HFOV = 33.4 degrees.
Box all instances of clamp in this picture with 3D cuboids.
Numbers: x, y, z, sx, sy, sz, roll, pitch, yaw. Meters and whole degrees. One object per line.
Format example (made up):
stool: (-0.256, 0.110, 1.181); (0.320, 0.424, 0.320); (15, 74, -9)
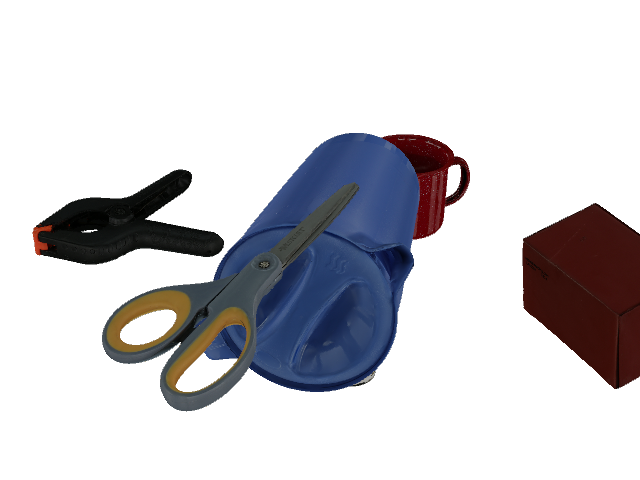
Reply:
clamp: (-0.184, -0.022, 1.008); (0.171, 0.039, 0.120); (-3, 35, -13)

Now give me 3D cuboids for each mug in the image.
mug: (0.101, -0.056, 1.115); (0.117, 0.081, 0.093); (-11, 34, -18)

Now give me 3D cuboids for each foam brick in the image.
foam brick: (0.149, 0.027, 0.557); (0.051, 0.053, 0.078); (-24, 41, -17)

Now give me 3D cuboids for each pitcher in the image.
pitcher: (0.002, 0.006, 0.846); (0.149, 0.145, 0.242); (16, 27, 6)

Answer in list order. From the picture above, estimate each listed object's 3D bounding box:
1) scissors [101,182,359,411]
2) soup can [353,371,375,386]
scissors: (-0.053, 0.019, 0.625); (0.096, 0.016, 0.201); (11, 42, 17)
soup can: (0.036, 0.119, 1.307); (0.068, 0.102, 0.068); (0, 28, 0)
